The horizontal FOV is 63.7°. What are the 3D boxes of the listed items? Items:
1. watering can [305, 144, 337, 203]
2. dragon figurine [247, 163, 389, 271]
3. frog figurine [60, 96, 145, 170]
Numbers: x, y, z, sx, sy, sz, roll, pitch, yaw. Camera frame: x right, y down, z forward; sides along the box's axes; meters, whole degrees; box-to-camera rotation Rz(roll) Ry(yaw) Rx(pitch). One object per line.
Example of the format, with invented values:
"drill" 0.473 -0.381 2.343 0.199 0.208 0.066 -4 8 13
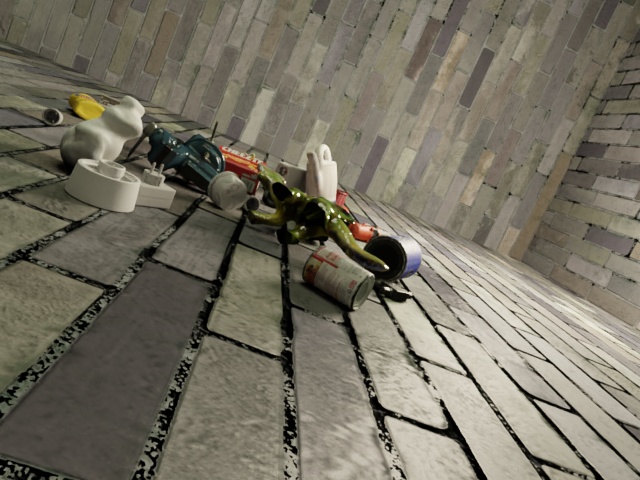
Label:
"watering can" -0.004 -0.201 1.691 0.104 0.222 0.350 2 10 10
"dragon figurine" 0.003 -0.057 1.123 0.413 0.120 0.245 32 24 18
"frog figurine" -0.394 -0.193 0.936 0.123 0.158 0.138 23 9 4
